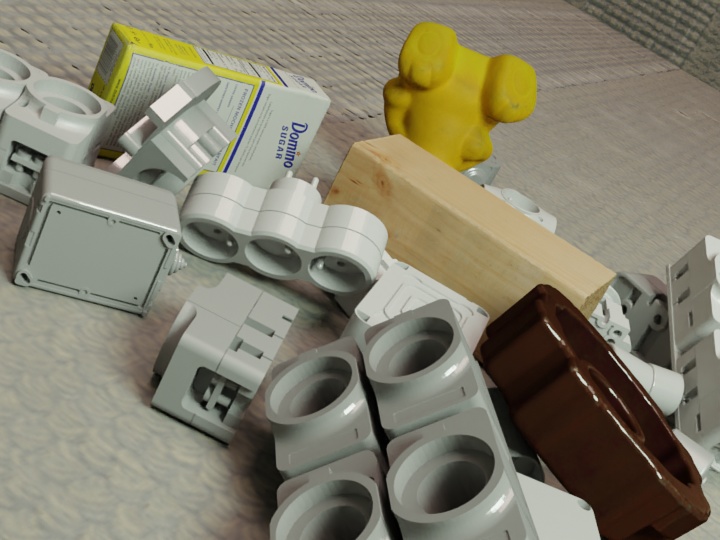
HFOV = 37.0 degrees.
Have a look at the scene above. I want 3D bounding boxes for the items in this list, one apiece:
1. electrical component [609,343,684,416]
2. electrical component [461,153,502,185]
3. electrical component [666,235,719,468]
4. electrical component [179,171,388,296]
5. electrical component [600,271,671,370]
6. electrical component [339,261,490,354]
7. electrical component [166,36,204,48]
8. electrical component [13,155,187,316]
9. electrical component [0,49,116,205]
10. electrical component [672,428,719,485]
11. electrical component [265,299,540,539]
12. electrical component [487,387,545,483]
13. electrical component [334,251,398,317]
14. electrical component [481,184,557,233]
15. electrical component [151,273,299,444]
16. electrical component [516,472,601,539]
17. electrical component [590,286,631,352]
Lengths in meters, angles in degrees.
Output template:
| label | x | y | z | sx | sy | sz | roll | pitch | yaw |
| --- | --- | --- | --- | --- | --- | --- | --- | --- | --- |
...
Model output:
| label | x | y | z | sx | sy | sz | roll | pitch | yaw |
| --- | --- | --- | --- | --- | --- | --- | --- | --- | --- |
| electrical component | 0.213 | 0.086 | 0.820 | 0.065 | 0.044 | 0.044 | 19 | 25 | -10 |
| electrical component | 0.097 | -0.101 | 1.065 | 0.080 | 0.051 | 0.080 | 23 | 25 | -11 |
| electrical component | 0.308 | 0.070 | 0.849 | 0.105 | 0.060 | 0.186 | 21 | 49 | -14 |
| electrical component | -0.048 | -0.037 | 0.729 | 0.138 | 0.052 | 0.073 | 15 | 56 | 3 |
| electrical component | 0.259 | 0.047 | 0.941 | 0.059 | 0.053 | 0.095 | 5 | 32 | -41 |
| electrical component | 0.030 | 0.050 | 0.689 | 0.078 | 0.057 | 0.113 | 30 | 24 | 5 |
| electrical component | -0.153 | -0.169 | 0.950 | 0.077 | 0.043 | 0.079 | 13 | 28 | -30 |
| electrical component | -0.149 | -0.020 | 0.636 | 0.096 | 0.061 | 0.061 | 17 | 26 | -24 |
| electrical component | -0.249 | -0.109 | 0.708 | 0.150 | 0.061 | 0.089 | 25 | 24 | -6 |
| electrical component | 0.208 | 0.126 | 0.746 | 0.078 | 0.040 | 0.040 | 36 | 25 | 18 |
| electrical component | 0.016 | 0.095 | 0.511 | 0.186 | 0.105 | 0.060 | -102 | 168 | -60 |
| electrical component | 0.080 | 0.103 | 0.655 | 0.043 | 0.043 | 0.081 | 19 | 25 | -18 |
| electrical component | 0.000 | 0.000 | 0.774 | 0.066 | 0.048 | 0.055 | -3 | 46 | -49 |
| electrical component | 0.142 | -0.054 | 1.029 | 0.077 | 0.044 | 0.079 | 24 | 24 | -9 |
| electrical component | -0.077 | 0.045 | 0.597 | 0.056 | 0.050 | 0.089 | 27 | 24 | -2 |
| electrical component | 0.078 | 0.156 | 0.532 | 0.078 | 0.057 | 0.113 | 24 | 24 | -9 |
| electrical component | 0.195 | 0.039 | 0.902 | 0.066 | 0.048 | 0.055 | 25 | 32 | -7 |
